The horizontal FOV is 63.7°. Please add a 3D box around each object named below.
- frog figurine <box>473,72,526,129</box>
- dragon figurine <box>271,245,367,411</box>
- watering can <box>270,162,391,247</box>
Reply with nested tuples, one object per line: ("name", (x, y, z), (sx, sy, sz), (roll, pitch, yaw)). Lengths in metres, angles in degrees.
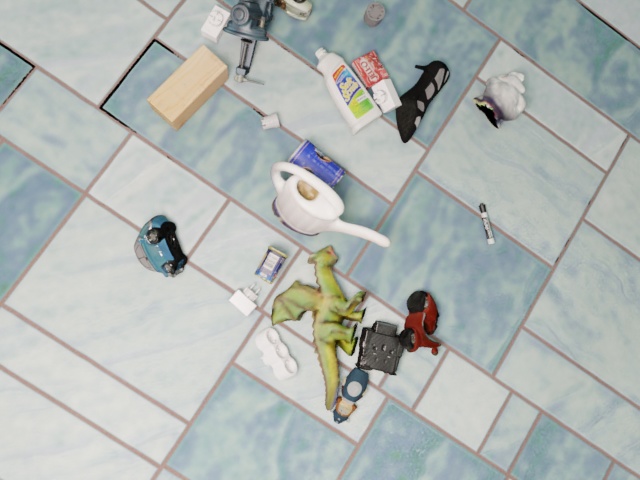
("frog figurine", (0.543, -0.423, 1.493), (0.159, 0.121, 0.139), (-43, 74, 2))
("dragon figurine", (-0.013, 0.216, 1.366), (0.243, 0.121, 0.413), (17, 83, 10))
("watering can", (0.004, -0.066, 1.321), (0.347, 0.221, 0.106), (39, 64, -4))
